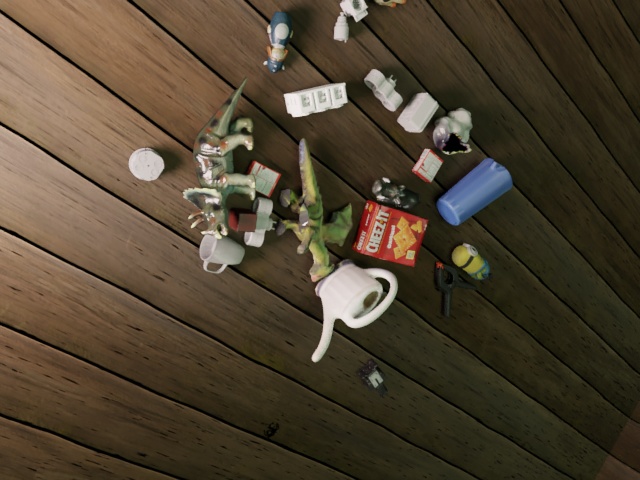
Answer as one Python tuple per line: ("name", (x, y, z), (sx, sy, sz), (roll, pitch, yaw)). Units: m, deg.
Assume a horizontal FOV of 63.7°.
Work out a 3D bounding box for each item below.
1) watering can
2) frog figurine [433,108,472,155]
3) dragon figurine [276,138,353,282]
("watering can", (0.065, 0.187, 1.522), (0.350, 0.227, 0.102), (-37, 134, -15))
("frog figurine", (0.431, -0.363, 1.675), (0.137, 0.120, 0.163), (21, 56, -21))
("dragon figurine", (0.005, -0.076, 1.520), (0.242, 0.122, 0.410), (7, 92, -46))
